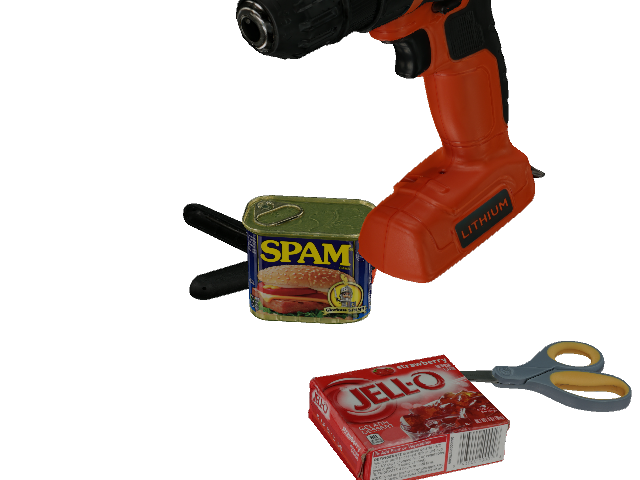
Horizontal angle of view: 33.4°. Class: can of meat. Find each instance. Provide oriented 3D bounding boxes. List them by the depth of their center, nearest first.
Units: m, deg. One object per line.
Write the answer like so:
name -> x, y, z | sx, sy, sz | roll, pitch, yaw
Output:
can of meat -> -0.008, 0.016, 0.828 | 0.102, 0.084, 0.057 | 3, 30, 5

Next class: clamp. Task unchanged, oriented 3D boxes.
clamp -> -0.043, 0.024, 1.094 | 0.210, 0.036, 0.164 | 11, 29, -8

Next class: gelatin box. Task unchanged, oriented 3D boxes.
gelatin box -> 0.047, 0.098, 0.588 | 0.089, 0.030, 0.073 | -6, 26, -23

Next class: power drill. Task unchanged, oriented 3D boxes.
power drill -> 0.046, -0.075, 0.514 | 0.184, 0.187, 0.057 | -34, 43, -30

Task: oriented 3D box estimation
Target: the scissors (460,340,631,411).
scissors -> 0.166, 0.108, 0.923 | 0.202, 0.016, 0.096 | 10, 29, 6
